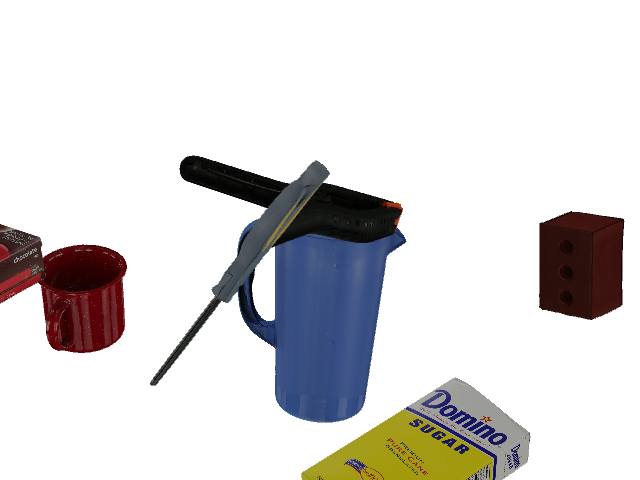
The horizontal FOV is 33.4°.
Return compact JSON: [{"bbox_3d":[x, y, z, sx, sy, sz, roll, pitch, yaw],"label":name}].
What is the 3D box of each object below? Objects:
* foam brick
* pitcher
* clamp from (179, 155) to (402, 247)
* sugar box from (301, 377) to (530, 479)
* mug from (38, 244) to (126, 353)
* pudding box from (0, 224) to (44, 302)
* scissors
[{"bbox_3d":[0.218,0.020,0.892,0.053,0.078,0.051,11,22,43],"label":"foam brick"},{"bbox_3d":[-0.004,0.081,1.231,0.149,0.243,0.144,22,27,40],"label":"pitcher"},{"bbox_3d":[-0.009,-0.025,0.966,0.209,0.036,0.165,8,22,-27],"label":"clamp"},{"bbox_3d":[0.081,0.189,0.894,0.176,0.048,0.093,-29,44,-26],"label":"sugar box"},{"bbox_3d":[-0.249,0.069,1.099,0.093,0.081,0.117,9,32,10],"label":"mug"},{"bbox_3d":[-0.266,0.017,0.751,0.114,0.039,0.089,14,29,29],"label":"pudding box"},{"bbox_3d":[-0.061,0.026,0.728,0.016,0.202,0.096,39,1,3],"label":"scissors"}]
